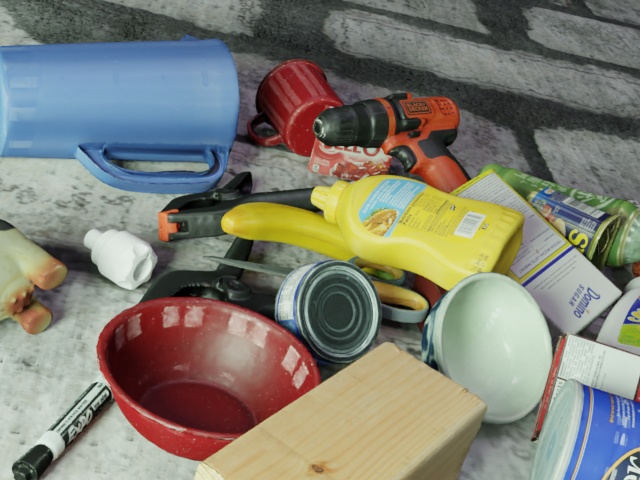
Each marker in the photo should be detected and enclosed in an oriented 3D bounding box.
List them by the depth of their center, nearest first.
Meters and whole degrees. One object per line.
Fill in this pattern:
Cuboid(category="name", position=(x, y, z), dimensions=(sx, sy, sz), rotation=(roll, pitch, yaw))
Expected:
Cuboid(category="marker", position=(-0.170, 0.127, 0.722), dimensions=(0.020, 0.020, 0.121), rotation=(21, 28, 10))

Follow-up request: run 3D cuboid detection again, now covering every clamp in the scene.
Cuboid(category="clamp", position=(-0.065, 0.055, 0.888), dimensions=(0.165, 0.036, 0.209), rotation=(30, 27, 27))
Cuboid(category="clamp", position=(-0.078, -0.031, 1.022), dimensions=(0.120, 0.039, 0.171), rotation=(4, 21, 35))

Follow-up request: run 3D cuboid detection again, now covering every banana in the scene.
Cuboid(category="banana", position=(-0.010, -0.005, 0.986), dimensions=(0.197, 0.037, 0.070), rotation=(18, 14, -30))

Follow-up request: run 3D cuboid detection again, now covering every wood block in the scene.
Cuboid(category="wood block", position=(0.012, 0.155, 0.688), dimensions=(0.091, 0.090, 0.205), rotation=(31, 31, 25))

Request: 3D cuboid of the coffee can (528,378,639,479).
Cuboid(category="coffee can", position=(0.229, 0.169, 0.757), dimensions=(0.140, 0.103, 0.102), rotation=(18, 28, 5))

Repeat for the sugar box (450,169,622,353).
Cuboid(category="sugar box", position=(0.189, 0.019, 1.009), dimensions=(0.093, 0.048, 0.176), rotation=(-31, 72, -35))

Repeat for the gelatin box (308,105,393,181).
Cuboid(category="gelatin box", position=(0.038, -0.102, 1.191), dimensions=(0.089, 0.073, 0.030), rotation=(16, 29, 1))

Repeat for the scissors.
Cuboid(category="scissors", position=(0.000, 0.025, 0.936), dimensions=(0.201, 0.016, 0.096), rotation=(19, 26, -6))

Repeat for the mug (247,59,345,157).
Cuboid(category="mug", position=(-0.028, -0.144, 1.234), dimensions=(0.117, 0.093, 0.081), rotation=(-25, 45, -9))

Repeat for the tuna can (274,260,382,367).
Cuboid(category="tuna can", position=(0.008, 0.059, 0.864), dimensions=(0.085, 0.086, 0.034), rotation=(-5, -4, -34))

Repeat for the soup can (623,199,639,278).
Cuboid(category="soup can", position=(0.353, 0.008, 1.155), dimensions=(0.068, 0.068, 0.102), rotation=(2, 30, -23))

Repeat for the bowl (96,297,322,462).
Cuboid(category="bowl", position=(-0.082, 0.107, 0.763), dimensions=(0.162, 0.055, 0.162), rotation=(12, 28, -7))

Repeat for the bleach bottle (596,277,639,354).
Cuboid(category="bleach bottle", position=(0.304, 0.088, 0.992), dimensions=(0.102, 0.068, 0.250), rotation=(19, 25, 11))

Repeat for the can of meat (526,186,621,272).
Cuboid(category="can of meat", position=(0.240, 0.006, 1.067), dimensions=(0.084, 0.102, 0.057), rotation=(28, 31, 26))

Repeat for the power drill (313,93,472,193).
Cuboid(category="power drill", position=(0.098, -0.068, 1.098), dimensions=(0.184, 0.057, 0.188), rotation=(-11, 65, -34))

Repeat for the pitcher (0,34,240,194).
Cuboid(category="pitcher", position=(-0.209, -0.131, 1.078), dimensions=(0.242, 0.145, 0.149), rotation=(-4, 21, -26))

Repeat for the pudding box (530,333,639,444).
Cuboid(category="pudding box", position=(0.232, 0.133, 0.841), dimensions=(0.113, 0.090, 0.039), rotation=(18, -12, 7))

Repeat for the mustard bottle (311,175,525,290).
Cuboid(category="mustard bottle", position=(0.078, -0.013, 0.955), dimensions=(0.192, 0.058, 0.096), rotation=(20, 49, 23))

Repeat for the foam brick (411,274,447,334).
Cuboid(category="foam brick", position=(0.117, 0.059, 0.959), dimensions=(0.053, 0.051, 0.078), rotation=(7, 29, -13))
